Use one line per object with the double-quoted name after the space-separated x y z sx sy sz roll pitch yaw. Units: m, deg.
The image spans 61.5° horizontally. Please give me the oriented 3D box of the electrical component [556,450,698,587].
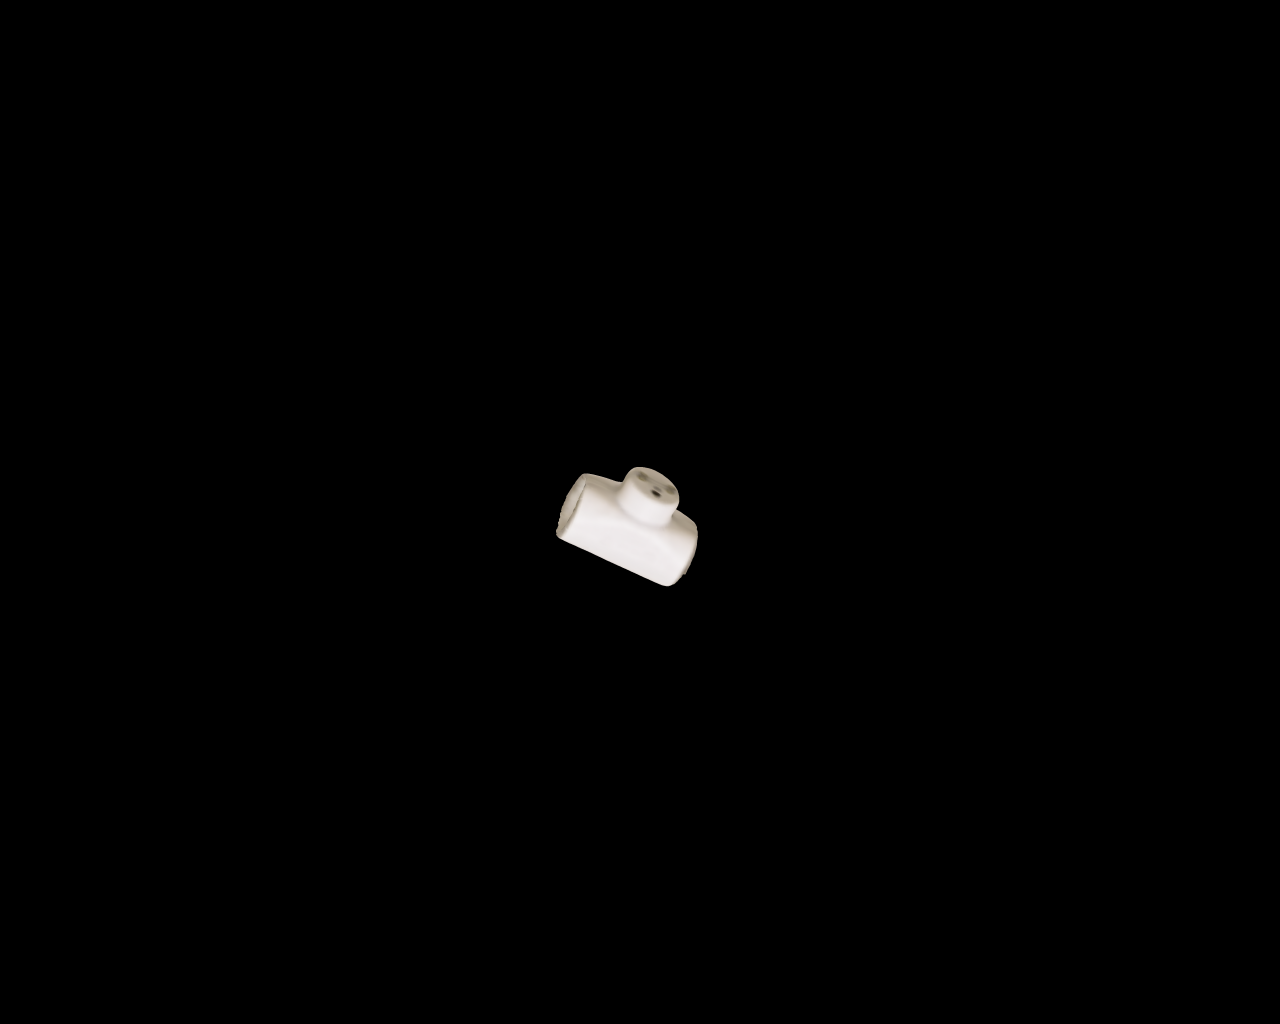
0.001 -0.003 0.650 0.077 0.079 0.044 25 27 -14 "electrical component"
